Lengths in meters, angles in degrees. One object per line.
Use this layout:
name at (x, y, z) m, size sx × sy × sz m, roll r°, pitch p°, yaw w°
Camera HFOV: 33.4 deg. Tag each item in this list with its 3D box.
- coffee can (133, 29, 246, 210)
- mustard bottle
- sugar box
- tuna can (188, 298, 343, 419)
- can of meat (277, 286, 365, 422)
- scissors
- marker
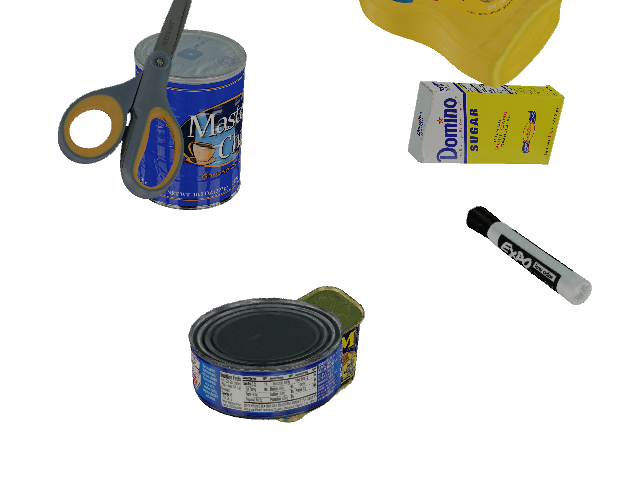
coffee can at (-0.124, -0.115, 1.014) m, size 0.103 × 0.140 × 0.103 m, roll 4°, pitch 35°, yaw -3°
mustard bottle at (0.088, -0.199, 0.851) m, size 0.192 × 0.096 × 0.058 m, roll 33°, pitch -24°, yaw 24°
sugar box at (0.200, -0.141, 1.290) m, size 0.176 × 0.093 × 0.048 m, roll -3°, pitch 28°, yaw -20°
tuna can at (-0.030, 0.065, 0.596) m, size 0.086 × 0.034 × 0.086 m, roll -1°, pitch 22°, yaw 0°
can of meat at (-0.012, 0.103, 0.953) m, size 0.101 × 0.084 × 0.058 m, roll -29°, pitch 50°, yaw -33°
scissors at (-0.136, -0.123, 0.769) m, size 0.096 × 0.202 × 0.016 m, roll 7°, pitch -27°, yaw -19°
marker at (0.144, 0.008, 0.758) m, size 0.020 × 0.020 × 0.121 m, roll 0°, pitch 28°, yaw -35°
